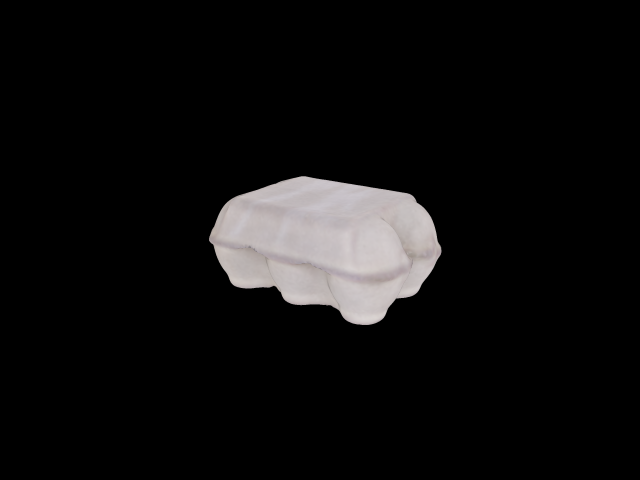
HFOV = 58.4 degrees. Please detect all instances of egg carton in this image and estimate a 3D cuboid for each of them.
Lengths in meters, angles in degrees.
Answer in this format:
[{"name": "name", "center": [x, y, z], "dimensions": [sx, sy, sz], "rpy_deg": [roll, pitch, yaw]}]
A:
[{"name": "egg carton", "center": [0.004, 0.001, 0.400], "dimensions": [0.149, 0.069, 0.107], "rpy_deg": [12, 23, 31]}]
